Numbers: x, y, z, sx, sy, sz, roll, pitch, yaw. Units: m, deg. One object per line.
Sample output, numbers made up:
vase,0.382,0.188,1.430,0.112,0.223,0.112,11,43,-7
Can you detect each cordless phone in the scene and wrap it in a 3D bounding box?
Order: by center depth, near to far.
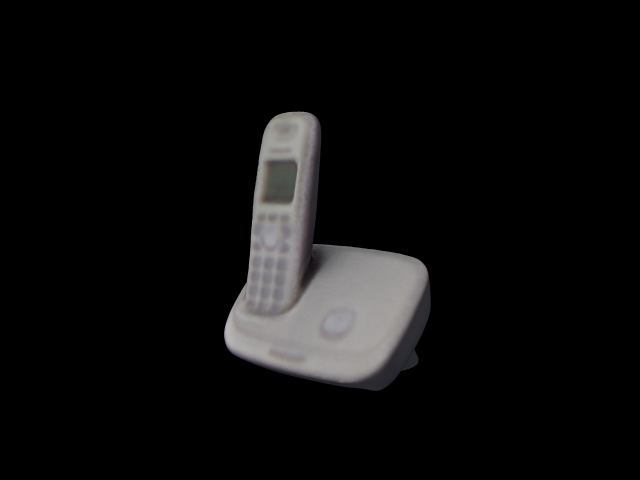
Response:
cordless phone,0.004,0.001,0.400,0.147,0.185,0.094,5,8,36
